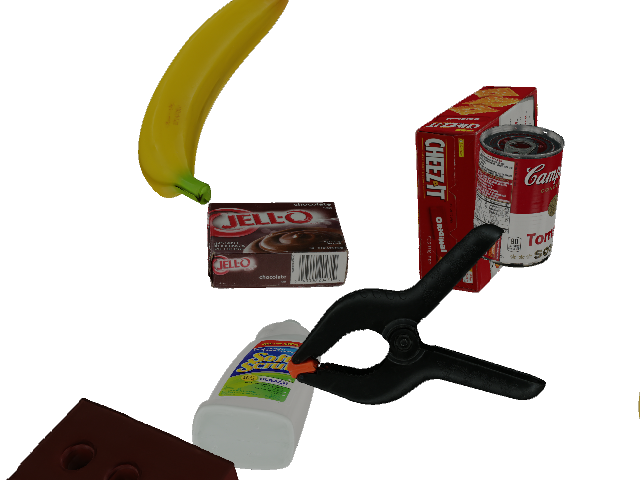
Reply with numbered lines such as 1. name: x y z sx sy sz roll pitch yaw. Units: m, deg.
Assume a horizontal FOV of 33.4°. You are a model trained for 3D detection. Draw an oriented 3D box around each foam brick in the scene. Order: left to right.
1. foam brick: -0.076 0.109 0.426 0.078 0.051 0.052 18 44 23

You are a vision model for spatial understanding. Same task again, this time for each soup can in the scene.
1. soup can: 0.163 -0.037 0.887 0.068 0.102 0.068 0 27 0

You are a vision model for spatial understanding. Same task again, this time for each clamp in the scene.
1. clamp: 0.066 0.074 0.724 0.171 0.120 0.039 -24 -5 10

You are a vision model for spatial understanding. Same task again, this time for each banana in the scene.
1. banana: -0.072 -0.093 0.677 0.070 0.197 0.037 3 -37 17

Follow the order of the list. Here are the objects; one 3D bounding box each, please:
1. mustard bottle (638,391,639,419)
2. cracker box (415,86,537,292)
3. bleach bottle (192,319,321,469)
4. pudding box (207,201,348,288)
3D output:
1. mustard bottle: 0.225 0.101 0.570 0.096 0.058 0.191 -4 36 -1
2. cracker box: 0.168 -0.061 1.118 0.072 0.164 0.213 6 21 27
3. bleach bottle: -0.057 0.145 1.112 0.102 0.068 0.250 6 20 5
4. pudding box: -0.038 0.002 0.893 0.113 0.039 0.090 1 29 -8
